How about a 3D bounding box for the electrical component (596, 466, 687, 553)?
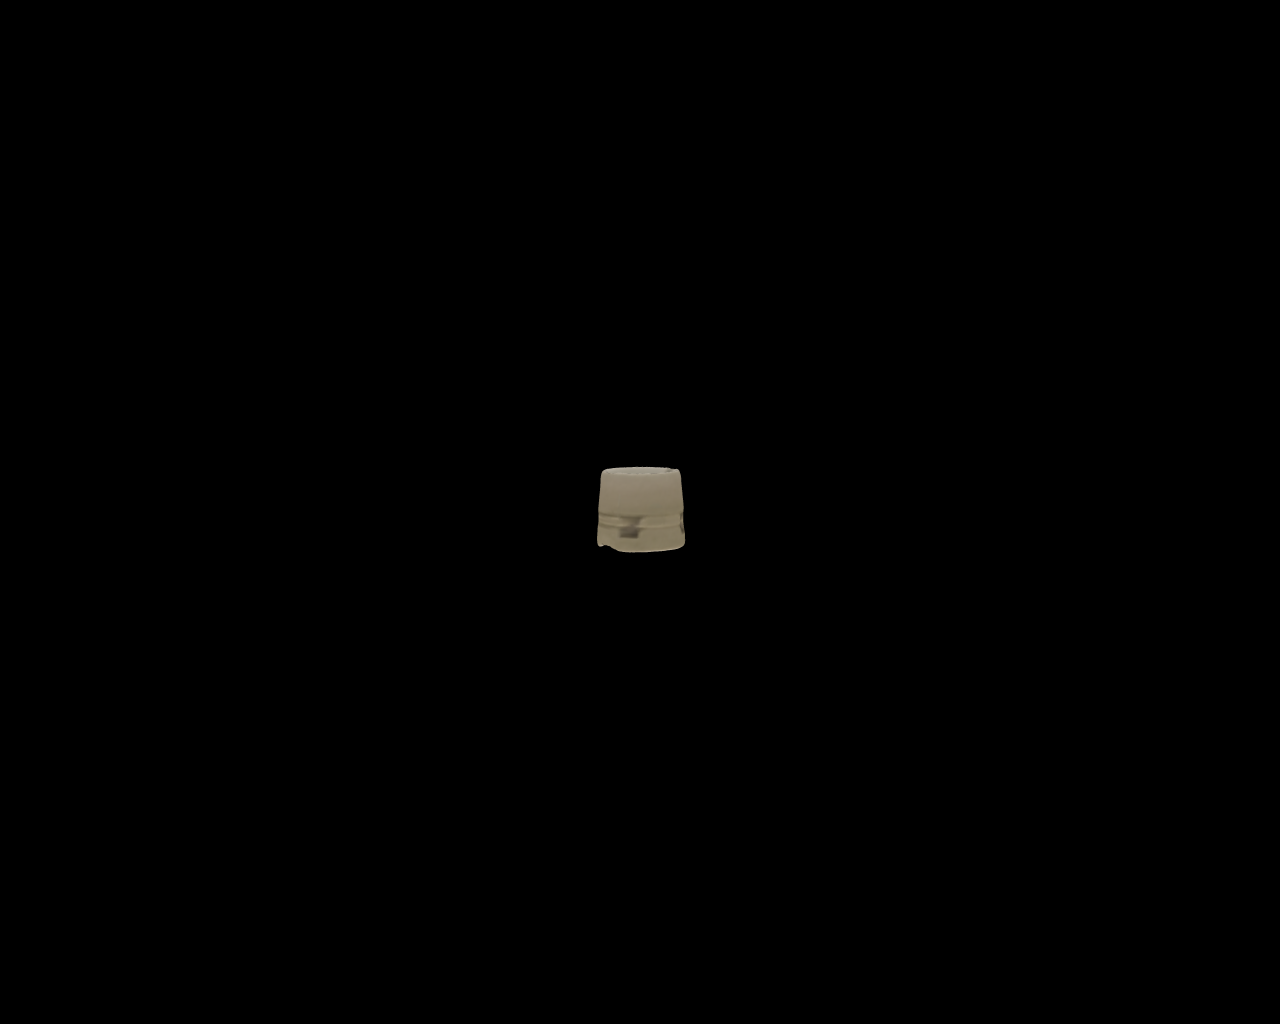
[{"bbox_3d":[0.001,-0.003,0.650,0.055,0.047,0.055,0,7,0],"label":"electrical component"}]
